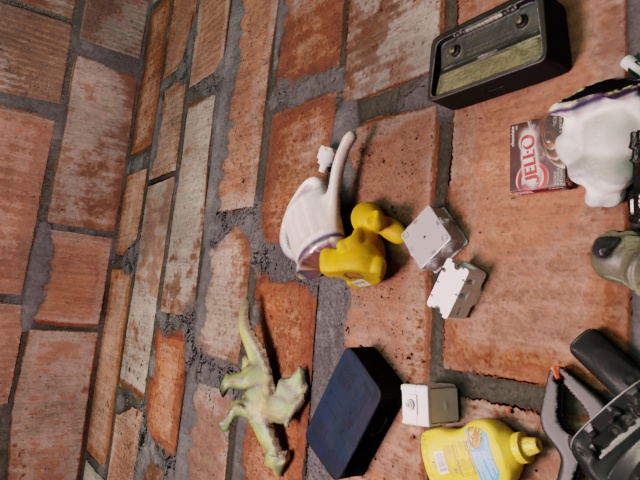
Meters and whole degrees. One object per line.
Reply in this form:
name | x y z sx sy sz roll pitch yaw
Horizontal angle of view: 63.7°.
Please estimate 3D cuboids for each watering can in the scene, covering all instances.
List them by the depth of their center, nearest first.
watering can | 0.003 -0.057 1.139 0.341 0.104 0.229 -51 45 39

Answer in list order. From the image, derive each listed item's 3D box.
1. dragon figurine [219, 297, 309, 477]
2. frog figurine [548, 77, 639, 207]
dragon figurine | -0.119 0.342 1.229 0.242 0.121 0.414 -7 76 34
frog figurine | 0.391 -0.129 0.688 0.136 0.125 0.157 -16 109 28
